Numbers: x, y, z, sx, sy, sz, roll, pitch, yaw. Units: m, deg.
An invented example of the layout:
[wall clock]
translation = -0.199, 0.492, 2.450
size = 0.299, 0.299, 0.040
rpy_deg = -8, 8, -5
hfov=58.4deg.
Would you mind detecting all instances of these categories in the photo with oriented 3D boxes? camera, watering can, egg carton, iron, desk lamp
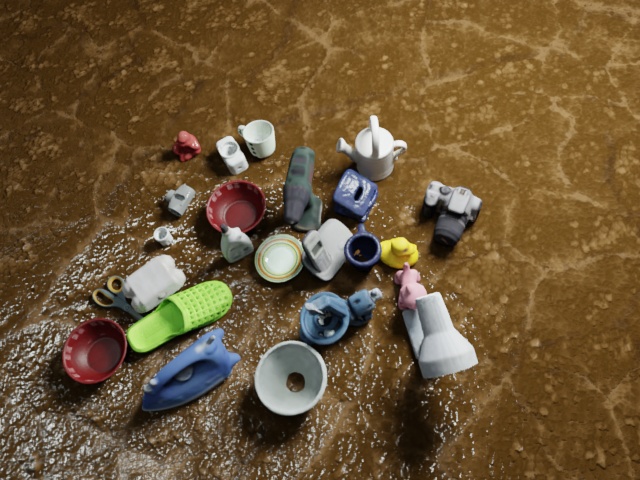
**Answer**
[camera]
translation = 0.318, -0.065, 1.430
size = 0.143, 0.101, 0.137
rpy_deg = 20, 70, 15
[watering can]
translation = 0.132, -0.239, 1.476
size = 0.173, 0.194, 0.101
rpy_deg = -23, 66, -4
[egg carton]
translation = -0.420, 0.112, 1.452
size = 0.150, 0.069, 0.107
rpy_deg = -38, 68, -10
[iron]
translation = -0.320, 0.305, 1.317
size = 0.258, 0.141, 0.118
rpy_deg = -35, 67, -9
[desk lamp]
translation = 0.252, 0.211, 1.254
size = 0.118, 0.214, 0.203
rpy_deg = -17, 66, -1

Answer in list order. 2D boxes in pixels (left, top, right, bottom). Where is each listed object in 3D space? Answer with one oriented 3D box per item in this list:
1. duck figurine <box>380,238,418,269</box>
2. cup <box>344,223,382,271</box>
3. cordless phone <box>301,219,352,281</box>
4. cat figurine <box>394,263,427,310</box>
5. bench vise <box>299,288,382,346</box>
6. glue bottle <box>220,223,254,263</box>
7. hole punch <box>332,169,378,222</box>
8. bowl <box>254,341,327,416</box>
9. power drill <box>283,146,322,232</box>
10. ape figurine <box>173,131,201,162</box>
[duck figurine]
translation = 0.191, 0.022, 1.414
size = 0.104, 0.086, 0.077
rpy_deg = 10, 68, 11
[cup]
translation = 0.106, 0.027, 1.417
size = 0.091, 0.095, 0.117
rpy_deg = -5, 66, 4
[cordless phone]
translation = 0.013, 0.005, 1.387
size = 0.094, 0.185, 0.148
rpy_deg = 28, 72, 17
[cat figurine]
translation = 0.215, 0.115, 1.353
size = 0.067, 0.118, 0.128
rpy_deg = -9, 66, 3
[bench vise]
translation = 0.034, 0.149, 1.303
size = 0.207, 0.220, 0.121
rpy_deg = -42, 68, -12
[glue bottle]
translation = -0.218, -0.001, 1.422
size = 0.078, 0.173, 0.037
rpy_deg = -29, 66, -6
[hole punch]
translation = 0.094, -0.116, 1.483
size = 0.101, 0.091, 0.109
rpy_deg = 21, 70, 15
[bowl]
translation = -0.063, 0.323, 1.317
size = 0.167, 0.075, 0.167
rpy_deg = -2, 66, 5
[power drill]
translation = -0.044, -0.105, 1.429
size = 0.075, 0.208, 0.229
rpy_deg = 1, 67, 7
[ape figurine]
translation = -0.375, -0.271, 1.603
size = 0.077, 0.092, 0.076
rpy_deg = 14, 69, 12
